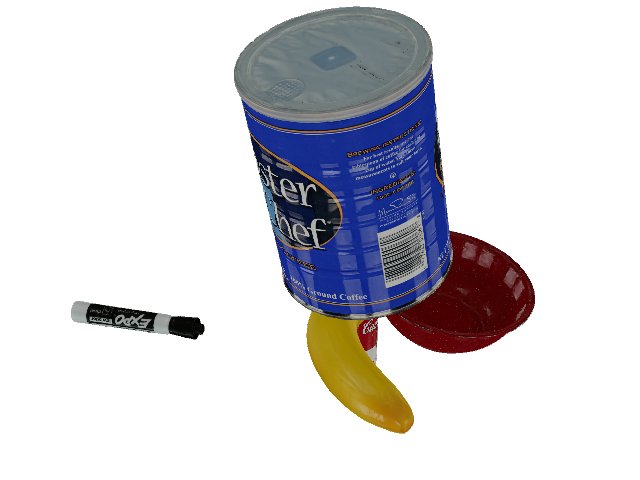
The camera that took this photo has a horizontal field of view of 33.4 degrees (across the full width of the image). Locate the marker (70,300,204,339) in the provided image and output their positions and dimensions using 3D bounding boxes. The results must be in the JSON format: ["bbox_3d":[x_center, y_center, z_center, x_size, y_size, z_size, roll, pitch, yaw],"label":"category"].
[{"bbox_3d":[-0.157,0.069,0.919,0.121,0.020,0.020,6,2,17],"label":"marker"}]

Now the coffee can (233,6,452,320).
[{"bbox_3d":[0.017,-0.041,0.587,0.103,0.140,0.103,-7,39,6],"label":"coffee can"}]

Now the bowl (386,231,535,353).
[{"bbox_3d":[0.120,0.058,1.022,0.162,0.055,0.162,7,36,-5],"label":"bowl"}]

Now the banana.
[{"bbox_3d":[0.025,0.077,0.775,0.069,0.037,0.198,-3,24,1],"label":"banana"}]

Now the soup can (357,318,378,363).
[{"bbox_3d":[0.036,0.119,1.307,0.068,0.102,0.068,0,28,0],"label":"soup can"}]
